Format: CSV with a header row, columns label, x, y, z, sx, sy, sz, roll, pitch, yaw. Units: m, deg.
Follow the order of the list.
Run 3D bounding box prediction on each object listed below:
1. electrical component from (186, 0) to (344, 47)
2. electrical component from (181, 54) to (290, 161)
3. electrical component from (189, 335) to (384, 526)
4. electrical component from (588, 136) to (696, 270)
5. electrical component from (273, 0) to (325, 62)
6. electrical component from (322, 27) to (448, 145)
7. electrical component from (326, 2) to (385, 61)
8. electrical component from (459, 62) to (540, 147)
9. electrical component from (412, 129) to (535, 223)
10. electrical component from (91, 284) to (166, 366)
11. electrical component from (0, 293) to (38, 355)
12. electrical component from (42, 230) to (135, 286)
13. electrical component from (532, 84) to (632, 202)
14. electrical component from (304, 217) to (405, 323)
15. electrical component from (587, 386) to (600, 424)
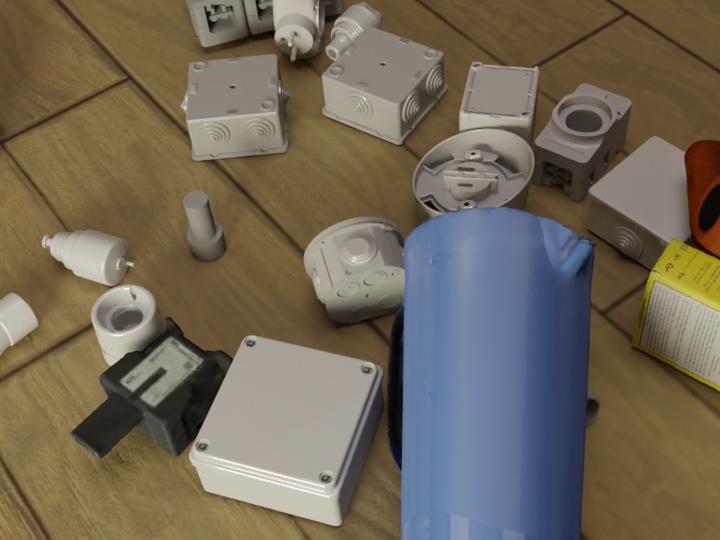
label,x,y,z,sx,sy,sz,roll,pitch,yaw
electrical component,-0.101,-0.287,1.090,0.150,0.061,0.089,-16,51,-8
electrical component,-0.113,-0.151,0.988,0.100,0.048,0.099,-5,50,1
electrical component,-0.048,0.111,0.762,0.109,0.056,0.108,12,53,14
electrical component,0.244,-0.050,0.872,0.100,0.048,0.100,-38,57,-23
electrical component,-0.061,-0.234,1.033,0.044,0.077,0.079,2,52,6
electrical component,0.022,-0.173,0.993,0.100,0.048,0.099,25,57,23
electrical component,-0.008,-0.227,1.045,0.043,0.043,0.062,28,59,25
electrical component,0.124,-0.139,0.953,0.062,0.061,0.096,6,44,10
electrical component,0.093,-0.068,0.891,0.099,0.064,0.099,-3,51,3
electrical component,-0.178,0.044,0.835,0.055,0.047,0.055,-3,51,3
electrical component,-0.288,0.048,0.847,0.044,0.044,0.065,31,55,27
electrical component,-0.228,-0.014,0.892,0.078,0.040,0.040,16,54,18
electrical component,0.191,-0.113,0.924,0.050,0.055,0.089,26,58,24
electrical component,0.000,0.000,0.835,0.080,0.080,0.051,-14,56,-6
electrical component,0.144,0.089,0.774,0.040,0.040,0.046,-21,47,-12
